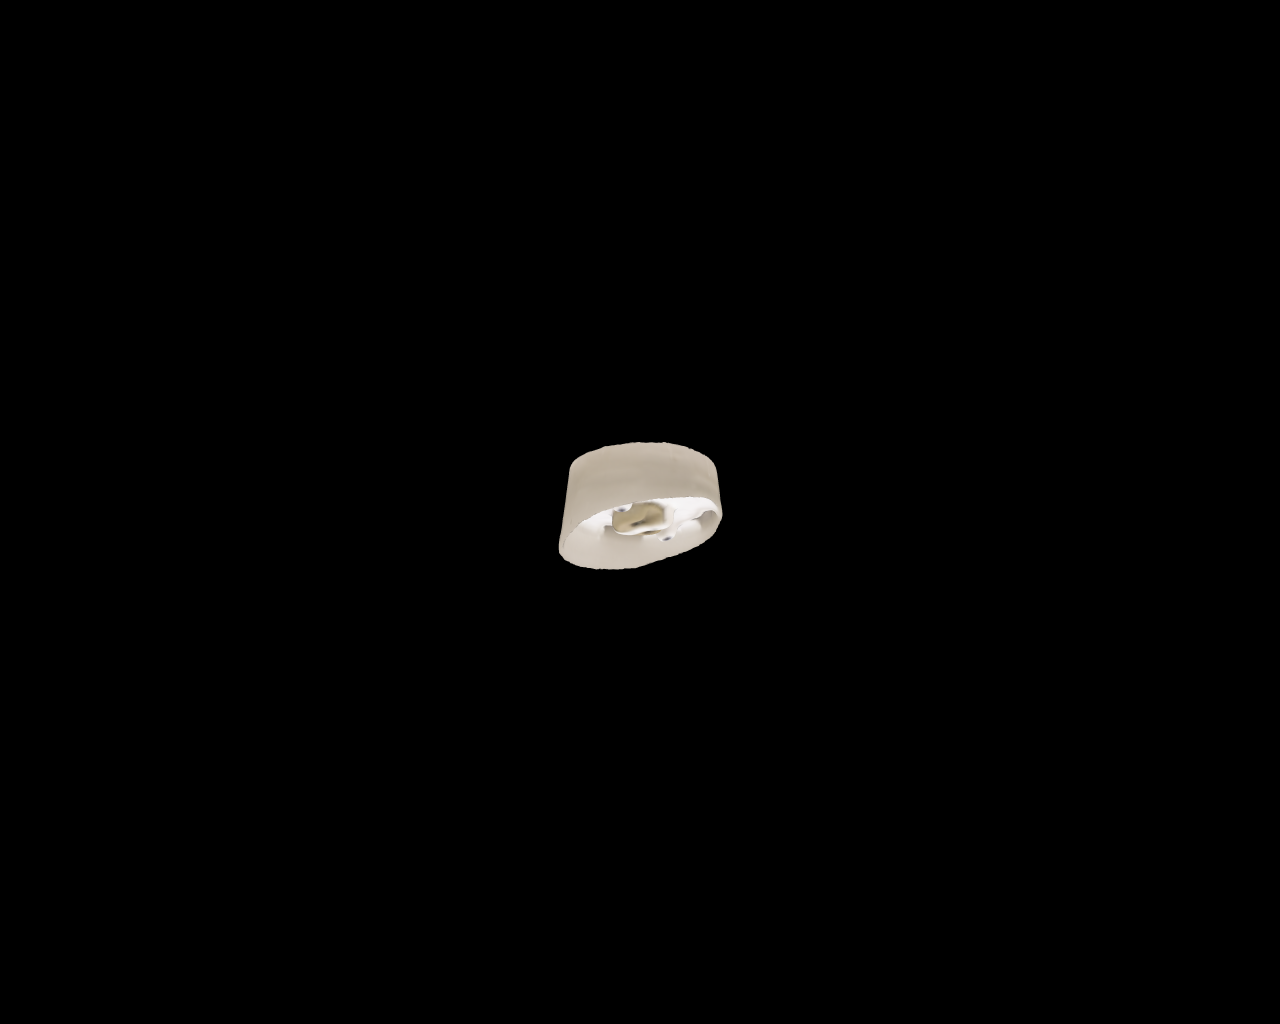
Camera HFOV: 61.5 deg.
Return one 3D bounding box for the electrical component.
[{"bbox_3d":[0.001,-0.003,0.650,0.099,0.064,0.099,0,-19,0],"label":"electrical component"}]
